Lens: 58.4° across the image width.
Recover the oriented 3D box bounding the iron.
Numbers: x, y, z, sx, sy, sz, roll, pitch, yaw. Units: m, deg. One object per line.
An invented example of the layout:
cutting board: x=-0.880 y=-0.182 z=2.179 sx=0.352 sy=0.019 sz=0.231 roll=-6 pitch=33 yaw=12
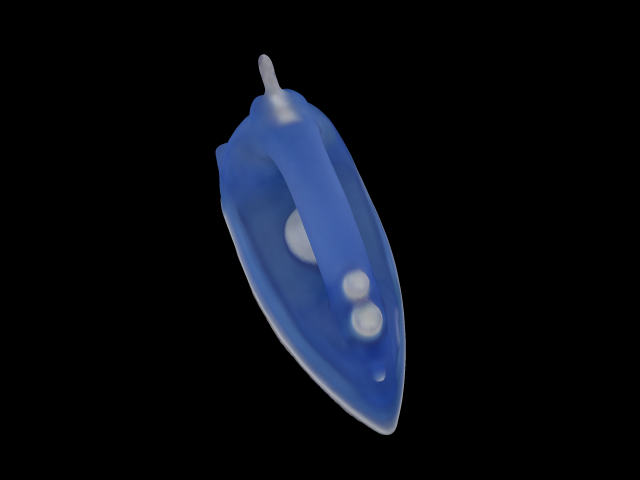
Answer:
iron: x=0.004 y=0.001 z=0.400 sx=0.119 sy=0.141 sz=0.258 roll=-20 pitch=66 yaw=-9
